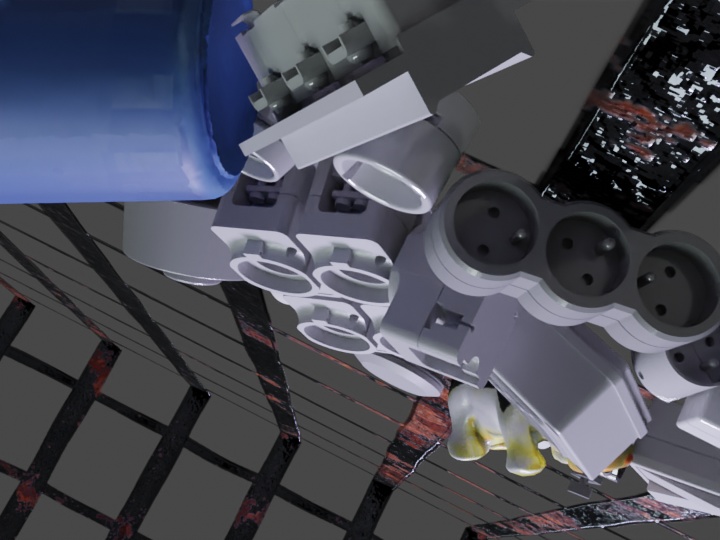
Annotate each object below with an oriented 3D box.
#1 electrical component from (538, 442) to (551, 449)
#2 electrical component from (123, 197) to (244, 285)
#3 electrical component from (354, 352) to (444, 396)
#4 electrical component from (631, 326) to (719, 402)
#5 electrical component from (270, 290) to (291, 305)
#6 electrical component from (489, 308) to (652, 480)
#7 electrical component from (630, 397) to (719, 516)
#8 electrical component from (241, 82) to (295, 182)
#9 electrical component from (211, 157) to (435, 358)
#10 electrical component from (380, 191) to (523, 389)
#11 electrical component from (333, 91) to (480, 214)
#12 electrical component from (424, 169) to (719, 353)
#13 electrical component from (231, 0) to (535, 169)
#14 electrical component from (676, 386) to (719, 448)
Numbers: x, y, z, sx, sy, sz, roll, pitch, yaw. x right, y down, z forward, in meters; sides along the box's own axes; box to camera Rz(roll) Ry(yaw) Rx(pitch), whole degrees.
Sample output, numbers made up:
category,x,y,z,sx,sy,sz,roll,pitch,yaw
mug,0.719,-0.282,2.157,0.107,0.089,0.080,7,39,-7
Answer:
category,x,y,z,sx,sy,sz,roll,pitch,yaw
electrical component,0.138,0.112,0.886,0.077,0.043,0.079,32,165,-16
electrical component,-0.109,-0.024,0.732,0.108,0.060,0.108,11,-168,-2
electrical component,0.040,0.069,0.900,0.080,0.051,0.080,26,166,7
electrical component,0.173,0.048,0.587,0.043,0.043,0.081,27,166,3
electrical component,-0.045,0.007,0.859,0.040,0.040,0.078,32,165,-19
electrical component,0.113,0.060,0.649,0.108,0.056,0.108,46,178,33
electrical component,0.233,0.133,0.748,0.096,0.061,0.062,16,162,41
electrical component,-0.045,-0.077,0.525,0.066,0.055,0.048,34,165,-25
electrical component,0.000,0.000,0.661,0.105,0.060,0.186,6,158,26
electrical component,0.053,0.008,0.575,0.056,0.089,0.050,19,164,31
electrical component,0.020,-0.058,0.489,0.055,0.047,0.055,26,166,7
electrical component,0.097,0.001,0.514,0.138,0.052,0.073,18,166,-3
electrical component,0.001,-0.082,0.389,0.063,0.079,0.121,61,159,-9
electrical component,0.231,0.079,0.586,0.083,0.047,0.075,27,165,3
